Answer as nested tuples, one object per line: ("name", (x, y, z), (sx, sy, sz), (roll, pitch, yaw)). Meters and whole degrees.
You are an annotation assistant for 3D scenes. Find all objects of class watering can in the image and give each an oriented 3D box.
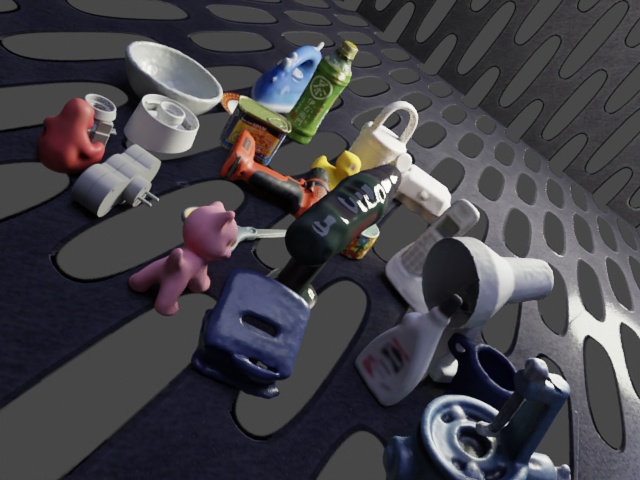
("watering can", (0.131, -0.191, 1.167), (0.101, 0.194, 0.172), (-4, 48, -50))

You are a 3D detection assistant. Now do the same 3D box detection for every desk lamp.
("desk lamp", (0.214, 0.098, 0.811), (0.204, 0.213, 0.117), (14, 36, -36))

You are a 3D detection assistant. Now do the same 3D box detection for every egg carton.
("egg carton", (0.221, -0.104, 1.268), (0.150, 0.069, 0.107), (35, 28, -4))

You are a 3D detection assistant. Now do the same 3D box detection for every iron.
("iron", (-0.063, -0.372, 1.273), (0.118, 0.141, 0.259), (37, 28, 1))

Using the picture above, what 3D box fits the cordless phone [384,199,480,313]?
("cordless phone", (0.206, 0.038, 0.921), (0.094, 0.185, 0.147), (-7, 51, -52))

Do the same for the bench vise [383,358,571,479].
("bench vise", (0.202, 0.211, 0.623), (0.208, 0.219, 0.121), (15, 35, -34))

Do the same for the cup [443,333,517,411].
("cup", (0.203, 0.193, 0.782), (0.117, 0.095, 0.092), (45, 29, 15))

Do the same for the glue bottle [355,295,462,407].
("glue bottle", (0.115, 0.126, 0.701), (0.037, 0.173, 0.078), (-3, 47, -50))

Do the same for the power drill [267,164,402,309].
("power drill", (0.007, 0.003, 0.726), (0.075, 0.208, 0.230), (40, 29, 7))

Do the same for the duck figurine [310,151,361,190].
("duck figurine", (0.038, -0.131, 1.087), (0.104, 0.086, 0.078), (44, 29, 13))

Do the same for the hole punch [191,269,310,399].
("hole punch", (-0.070, 0.101, 0.619), (0.109, 0.091, 0.101), (28, 30, -16))

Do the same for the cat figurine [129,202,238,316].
("cat figurine", (-0.141, 0.008, 0.650), (0.067, 0.117, 0.128), (38, 28, 3))

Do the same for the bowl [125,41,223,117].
("bowl", (-0.253, -0.255, 0.960), (0.168, 0.074, 0.167), (27, 30, -17))

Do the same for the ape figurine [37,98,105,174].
("ape figurine", (-0.303, -0.132, 0.703), (0.078, 0.092, 0.076), (38, 28, 3))
